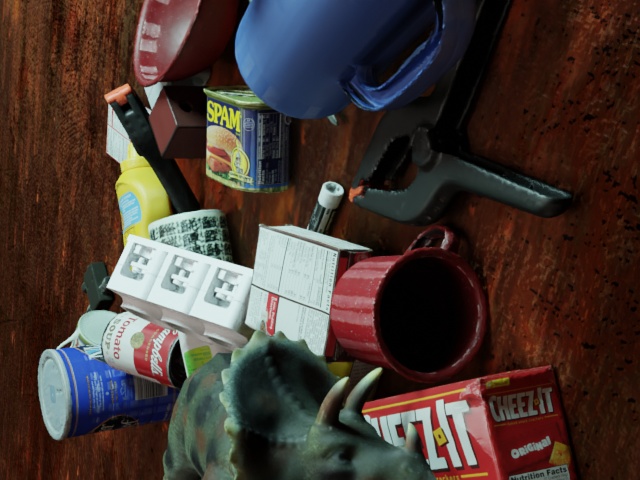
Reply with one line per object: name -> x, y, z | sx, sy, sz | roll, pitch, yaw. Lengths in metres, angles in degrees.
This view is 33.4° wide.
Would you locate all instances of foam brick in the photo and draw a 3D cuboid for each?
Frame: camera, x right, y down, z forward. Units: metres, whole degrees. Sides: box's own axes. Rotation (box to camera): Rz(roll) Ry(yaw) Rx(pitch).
foam brick -> -0.120, -0.115, 1.047 | 0.051, 0.078, 0.053 | -53, 51, 46

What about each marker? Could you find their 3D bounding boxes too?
marker -> -0.006, 0.001, 0.931 | 0.020, 0.020, 0.121 | 58, 140, 38

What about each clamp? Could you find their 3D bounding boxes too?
clamp -> -0.181, -0.109, 1.122 | 0.120, 0.039, 0.171 | 53, 171, 42
clamp -> 0.086, -0.077, 0.749 | 0.210, 0.036, 0.164 | -21, 74, 56

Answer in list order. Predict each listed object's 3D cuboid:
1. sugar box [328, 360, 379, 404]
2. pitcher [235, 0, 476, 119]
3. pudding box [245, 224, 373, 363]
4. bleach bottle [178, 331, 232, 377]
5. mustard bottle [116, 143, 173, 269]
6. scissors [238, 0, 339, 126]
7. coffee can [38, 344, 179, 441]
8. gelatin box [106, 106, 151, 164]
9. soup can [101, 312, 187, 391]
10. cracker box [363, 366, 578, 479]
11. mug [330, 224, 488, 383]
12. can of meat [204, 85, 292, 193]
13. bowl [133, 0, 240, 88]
sugar box -> 0.003, 0.124, 0.907 | 0.093, 0.048, 0.176 | 46, 130, 46
pitcher -> 0.027, -0.171, 0.740 | 0.149, 0.145, 0.243 | -59, 7, -29
pudding box -> -0.011, 0.040, 0.844 | 0.114, 0.039, 0.090 | 17, 100, 50
bleach bottle -> -0.076, 0.199, 1.038 | 0.103, 0.067, 0.251 | -20, 80, 58
mustard bottle -> -0.194, -0.017, 1.203 | 0.096, 0.058, 0.191 | 152, 109, -64
scissors -> -0.034, -0.158, 0.956 | 0.096, 0.016, 0.202 | -54, 49, 51
coffee can -> -0.242, 0.169, 1.232 | 0.103, 0.140, 0.103 | 14, 107, 58
gelatin box -> -0.224, -0.126, 1.267 | 0.089, 0.030, 0.073 | 35, 125, 52
soup can -> -0.178, 0.119, 1.154 | 0.102, 0.068, 0.068 | 11, 105, 34
cracker box -> 0.104, 0.205, 0.727 | 0.164, 0.072, 0.214 | -27, 70, 57
mug -> 0.064, 0.041, 0.766 | 0.082, 0.093, 0.117 | -3, 61, 64
can of meat -> -0.066, -0.094, 0.982 | 0.102, 0.057, 0.084 | 27, 119, 55
bowl -> -0.123, -0.218, 1.034 | 0.162, 0.055, 0.162 | -34, 49, 49
